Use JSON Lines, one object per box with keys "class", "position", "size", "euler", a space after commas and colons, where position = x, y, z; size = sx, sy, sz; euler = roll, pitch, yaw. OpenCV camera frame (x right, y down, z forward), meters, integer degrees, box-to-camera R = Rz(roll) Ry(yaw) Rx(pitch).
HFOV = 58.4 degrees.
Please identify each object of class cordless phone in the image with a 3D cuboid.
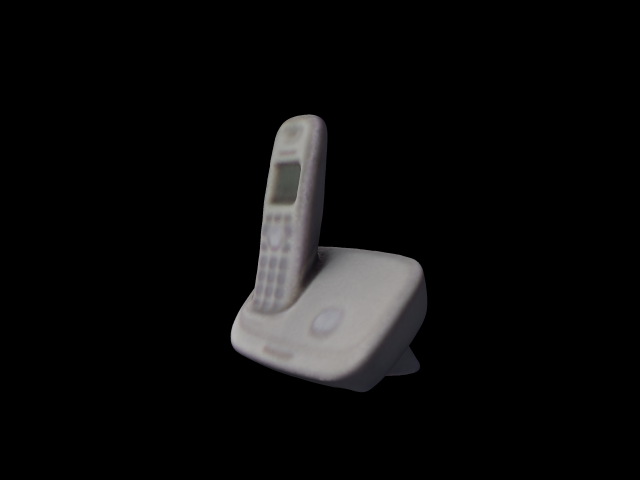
{"class": "cordless phone", "position": [0.004, 0.001, 0.400], "size": [0.094, 0.185, 0.147], "euler": [-4, 6, -43]}
